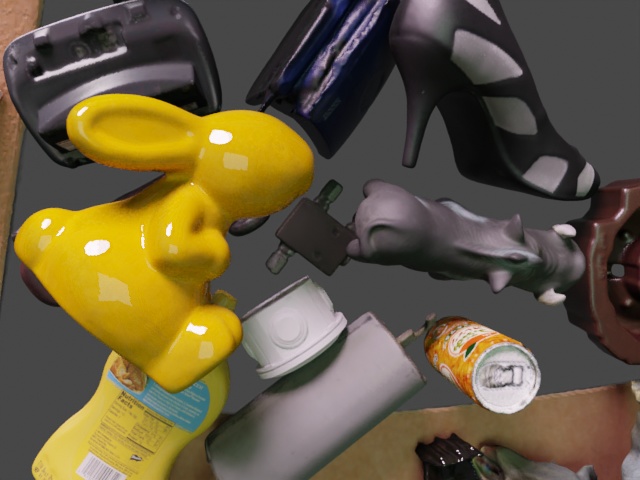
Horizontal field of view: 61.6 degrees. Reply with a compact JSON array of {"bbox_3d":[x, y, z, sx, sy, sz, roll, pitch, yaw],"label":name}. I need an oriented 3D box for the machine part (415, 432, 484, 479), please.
[{"bbox_3d":[0.112,0.243,0.472,0.084,0.039,0.138,0,94,-2],"label":"machine part"}]

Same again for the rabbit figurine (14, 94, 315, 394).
[{"bbox_3d":[-0.087,-0.022,0.343,0.173,0.122,0.162,-41,108,-3],"label":"rabbit figurine"}]

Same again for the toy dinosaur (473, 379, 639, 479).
[{"bbox_3d":[0.346,0.228,0.470,0.405,0.131,0.192,5,105,-12],"label":"toy dinosaur"}]

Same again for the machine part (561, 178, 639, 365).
[{"bbox_3d":[0.300,0.025,0.478,0.179,0.056,0.179,-1,94,-7],"label":"machine part"}]

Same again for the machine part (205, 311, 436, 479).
[{"bbox_3d":[-0.003,0.136,0.430,0.243,0.079,0.079,-38,97,-5],"label":"machine part"}]

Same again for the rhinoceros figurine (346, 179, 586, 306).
[{"bbox_3d":[0.114,0.000,0.421,0.190,0.112,0.073,13,88,-16],"label":"rhinoceros figurine"}]

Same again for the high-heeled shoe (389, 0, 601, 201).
[{"bbox_3d":[0.150,-0.111,0.409,0.248,0.086,0.145,4,104,-34],"label":"high-heeled shoe"}]

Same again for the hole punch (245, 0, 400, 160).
[{"bbox_3d":[0.012,-0.127,0.404,0.092,0.116,0.142,37,88,-16],"label":"hole punch"}]

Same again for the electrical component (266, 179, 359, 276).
[{"bbox_3d":[-0.001,-0.001,0.451,0.063,0.021,0.094,39,86,-8],"label":"electrical component"}]

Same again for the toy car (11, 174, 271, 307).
[{"bbox_3d":[-0.131,-0.015,0.416,0.202,0.053,0.089,-32,112,-6],"label":"toy car"}]

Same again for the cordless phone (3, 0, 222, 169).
[{"bbox_3d":[-0.166,-0.160,0.402,0.147,0.088,0.184,-20,84,-6],"label":"cordless phone"}]
